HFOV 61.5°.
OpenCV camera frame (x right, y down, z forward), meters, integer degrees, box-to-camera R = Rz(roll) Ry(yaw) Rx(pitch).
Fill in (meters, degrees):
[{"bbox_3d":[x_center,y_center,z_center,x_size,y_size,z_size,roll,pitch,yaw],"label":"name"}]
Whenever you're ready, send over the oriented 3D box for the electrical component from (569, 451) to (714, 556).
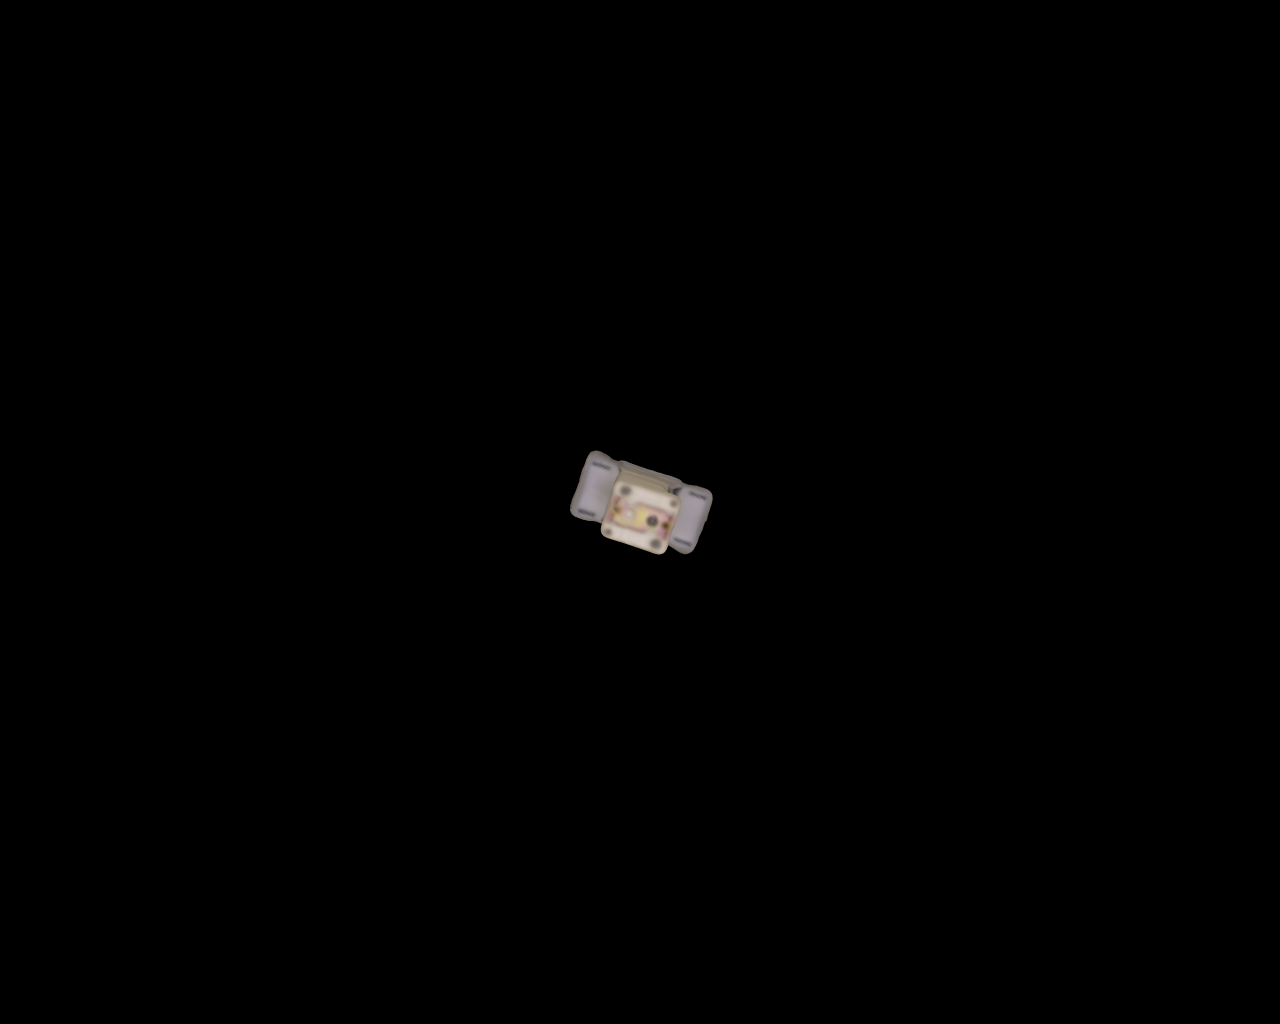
[{"bbox_3d":[0.001,-0.003,0.650,0.081,0.042,0.064,18,11,-4],"label":"electrical component"}]
